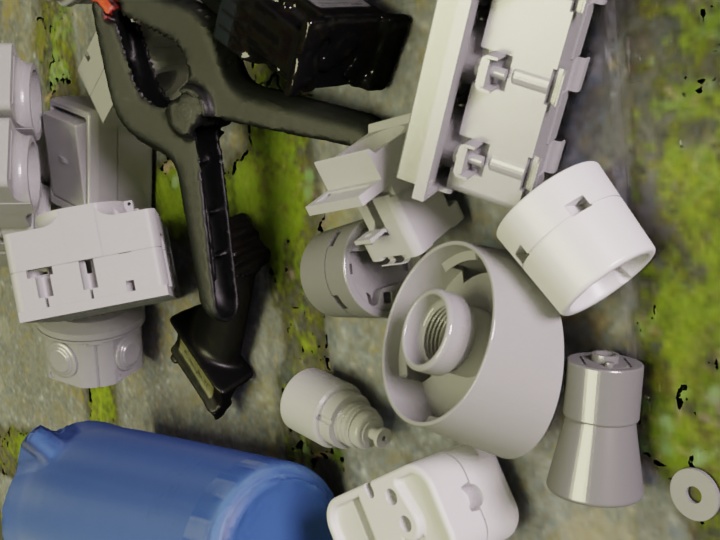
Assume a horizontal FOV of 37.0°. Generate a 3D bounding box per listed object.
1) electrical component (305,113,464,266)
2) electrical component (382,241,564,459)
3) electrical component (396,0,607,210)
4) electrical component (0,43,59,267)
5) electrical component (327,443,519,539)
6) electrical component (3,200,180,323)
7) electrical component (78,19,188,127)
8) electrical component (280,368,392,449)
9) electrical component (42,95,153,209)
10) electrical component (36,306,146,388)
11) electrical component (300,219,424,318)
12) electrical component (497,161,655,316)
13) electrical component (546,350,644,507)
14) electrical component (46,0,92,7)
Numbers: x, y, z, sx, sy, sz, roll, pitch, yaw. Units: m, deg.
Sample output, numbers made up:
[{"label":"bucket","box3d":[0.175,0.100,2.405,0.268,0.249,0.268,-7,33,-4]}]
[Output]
[{"label":"electrical component","box3d":[0.018,-0.040,0.548,0.042,0.081,0.063,-5,118,50]},{"label":"electrical component","box3d":[0.056,0.037,0.519,0.099,0.064,0.099,-36,46,48]},{"label":"electrical component","box3d":[0.065,-0.093,0.478,0.063,0.079,0.121,21,117,18]},{"label":"electrical component","box3d":[-0.262,-0.078,0.793,0.186,0.060,0.105,111,156,-72]},{"label":"electrical component","box3d":[0.035,0.130,0.575,0.095,0.059,0.053,-36,72,47]},{"label":"electrical component","box3d":[-0.171,-0.004,0.707,0.150,0.089,0.061,160,98,-83]},{"label":"electrical component","box3d":[-0.144,-0.140,0.722,0.089,0.050,0.055,-47,64,43]},{"label":"electrical component","box3d":[-0.013,0.086,0.634,0.078,0.040,0.040,19,113,45]},{"label":"electrical component","box3d":[-0.192,-0.076,0.784,0.062,0.061,0.096,24,116,44]},{"label":"electrical component","box3d":[-0.202,0.050,0.814,0.080,0.080,0.051,25,123,43]},{"label":"electrical component","box3d":[0.000,0.000,0.589,0.047,0.055,0.055,-8,93,53]},{"label":"electrical component","box3d":[0.096,-0.013,0.476,0.047,0.055,0.055,57,135,18]},{"label":"electrical component","box3d":[0.110,0.070,0.491,0.044,0.044,0.065,13,104,47]},{"label":"electrical component","box3d":[-0.172,-0.229,0.728,0.113,0.057,0.078,-8,93,49]}]
